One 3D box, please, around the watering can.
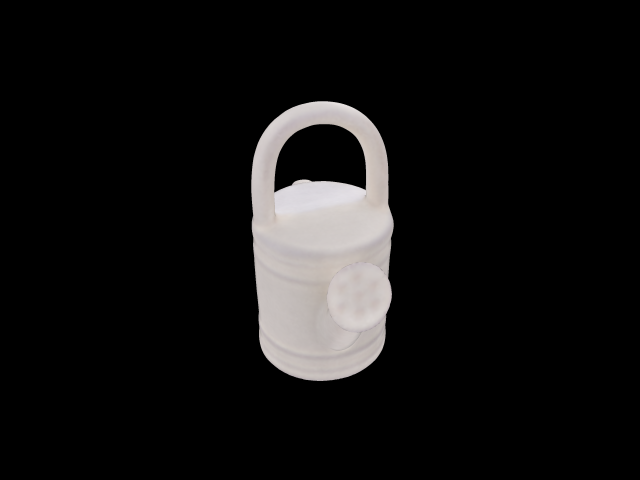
[{"bbox_3d":[0.006,0.001,0.401,0.101,0.194,0.172,-22,40,-29],"label":"watering can"}]
